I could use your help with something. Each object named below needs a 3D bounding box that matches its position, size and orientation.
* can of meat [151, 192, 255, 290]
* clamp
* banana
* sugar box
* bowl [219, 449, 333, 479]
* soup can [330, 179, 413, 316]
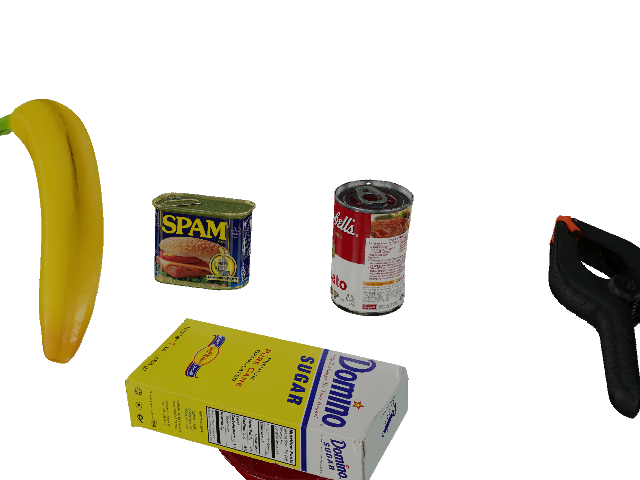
[{"bbox_3d":[-0.120,0.001,1.088,0.102,0.084,0.057,7,17,12],"label":"can of meat"},{"bbox_3d":[0.221,0.045,0.735,0.120,0.039,0.171,-3,45,-19],"label":"clamp"},{"bbox_3d":[-0.157,-0.023,0.641,0.037,0.198,0.070,9,-46,-35],"label":"banana"},{"bbox_3d":[-0.036,0.107,0.739,0.176,0.048,0.093,8,29,21],"label":"sugar box"},{"bbox_3d":[-0.025,0.202,1.054,0.162,0.055,0.162,1,31,-1],"label":"bowl"},{"bbox_3d":[0.044,0.006,0.932,0.068,0.102,0.068,2,26,-1],"label":"soup can"}]
